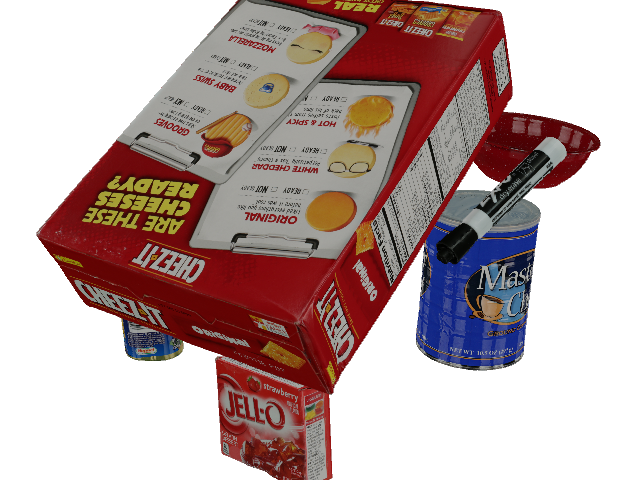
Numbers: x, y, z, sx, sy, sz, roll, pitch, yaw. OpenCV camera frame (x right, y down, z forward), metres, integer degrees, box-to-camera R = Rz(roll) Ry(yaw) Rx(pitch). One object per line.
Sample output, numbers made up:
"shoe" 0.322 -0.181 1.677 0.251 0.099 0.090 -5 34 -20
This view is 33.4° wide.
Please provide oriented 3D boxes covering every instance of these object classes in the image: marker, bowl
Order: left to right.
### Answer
"marker" 0.120 -0.026 0.711 0.121 0.020 0.020 -43 17 -20
"bowl" 0.234 -0.100 1.221 0.162 0.055 0.162 5 22 -2

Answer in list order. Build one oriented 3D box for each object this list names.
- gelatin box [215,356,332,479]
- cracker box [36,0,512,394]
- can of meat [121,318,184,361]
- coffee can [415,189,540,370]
"gelatin box" -0.033 0.120 0.722 0.030 0.073 0.089 -16 21 -42
"cracker box" -0.016 -0.041 0.566 0.164 0.213 0.072 16 -33 31
"can of meat" -0.152 0.048 0.956 0.057 0.084 0.102 -4 26 -4
"coffee can" 0.144 0.035 0.988 0.103 0.140 0.103 2 20 -1
